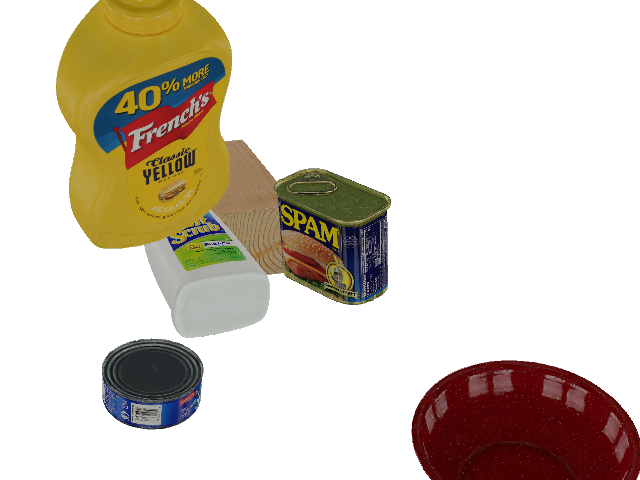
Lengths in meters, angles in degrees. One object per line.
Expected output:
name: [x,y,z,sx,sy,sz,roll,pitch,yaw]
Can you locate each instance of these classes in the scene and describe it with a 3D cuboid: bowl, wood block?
bowl: [0.146,0.159,0.773,0.162,0.055,0.162,-1,35,0]
wood block: [-0.107,-0.042,1.318,0.090,0.090,0.206,-7,29,-21]

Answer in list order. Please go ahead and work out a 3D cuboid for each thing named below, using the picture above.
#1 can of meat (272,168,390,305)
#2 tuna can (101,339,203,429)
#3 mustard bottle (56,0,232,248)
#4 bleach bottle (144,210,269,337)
can of meat: [0.010,-0.002,0.890,0.057,0.084,0.102,-28,38,-36]
tuna can: [-0.144,0.123,0.914,0.086,0.034,0.086,5,30,-3]
mustard bottle: [-0.094,-0.078,0.580,0.096,0.058,0.192,-25,-30,-23]
bleach bottle: [-0.144,0.005,1.114,0.102,0.068,0.251,-9,31,-25]
